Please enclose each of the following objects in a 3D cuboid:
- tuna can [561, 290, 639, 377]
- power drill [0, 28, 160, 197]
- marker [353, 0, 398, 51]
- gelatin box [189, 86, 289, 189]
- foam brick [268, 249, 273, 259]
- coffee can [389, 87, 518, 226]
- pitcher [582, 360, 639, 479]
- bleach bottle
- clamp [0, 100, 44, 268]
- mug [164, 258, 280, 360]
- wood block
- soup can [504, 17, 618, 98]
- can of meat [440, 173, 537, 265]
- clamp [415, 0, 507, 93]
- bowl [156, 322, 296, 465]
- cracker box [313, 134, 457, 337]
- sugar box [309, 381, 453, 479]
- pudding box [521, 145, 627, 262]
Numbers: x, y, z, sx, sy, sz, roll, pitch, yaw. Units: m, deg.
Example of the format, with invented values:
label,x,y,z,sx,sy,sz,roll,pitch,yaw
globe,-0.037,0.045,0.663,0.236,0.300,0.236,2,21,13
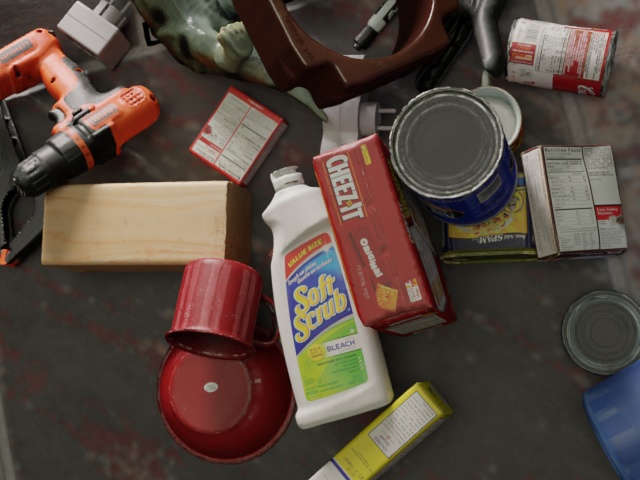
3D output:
label,x,y,z,sx,sy,sz,roll,pitch,yaw
tuna can,0.281,0.092,1.054,0.086,0.033,0.086,-2,83,14
power drill,-0.298,-0.143,1.176,0.184,0.057,0.188,-37,63,-26
marker,0.077,-0.254,1.157,0.020,0.020,0.121,41,94,15
gelatin box,-0.090,-0.113,1.177,0.073,0.030,0.089,34,92,14
foam brick,-0.007,0.001,1.130,0.053,0.051,0.078,35,92,15
coffee can,0.128,-0.075,1.002,0.103,0.140,0.103,-3,80,15
pitcher,0.378,0.145,0.984,0.243,0.144,0.149,-30,65,13
bleach bottle,-0.007,0.052,1.058,0.102,0.068,0.251,-18,85,8
clamp,-0.323,-0.071,1.227,0.165,0.036,0.210,6,83,13
mug,-0.093,0.072,1.080,0.117,0.093,0.081,17,67,-18
wood block,-0.185,-0.013,1.156,0.206,0.090,0.090,0,84,14
soup can,0.244,-0.186,1.082,0.102,0.068,0.068,12,86,16
can of meat,0.173,-0.021,1.085,0.102,0.057,0.084,-3,81,14
clamp,0.153,-0.229,1.112,0.120,0.039,0.171,-12,57,45
bowl,-0.108,0.159,1.134,0.162,0.055,0.162,-2,82,13
cracker box,0.065,0.005,1.026,0.072,0.213,0.164,-19,79,10
sugar box,0.052,0.214,1.067,0.176,0.093,0.048,-40,75,6
pudding box,0.251,-0.037,1.054,0.089,0.039,0.113,-3,78,-24
